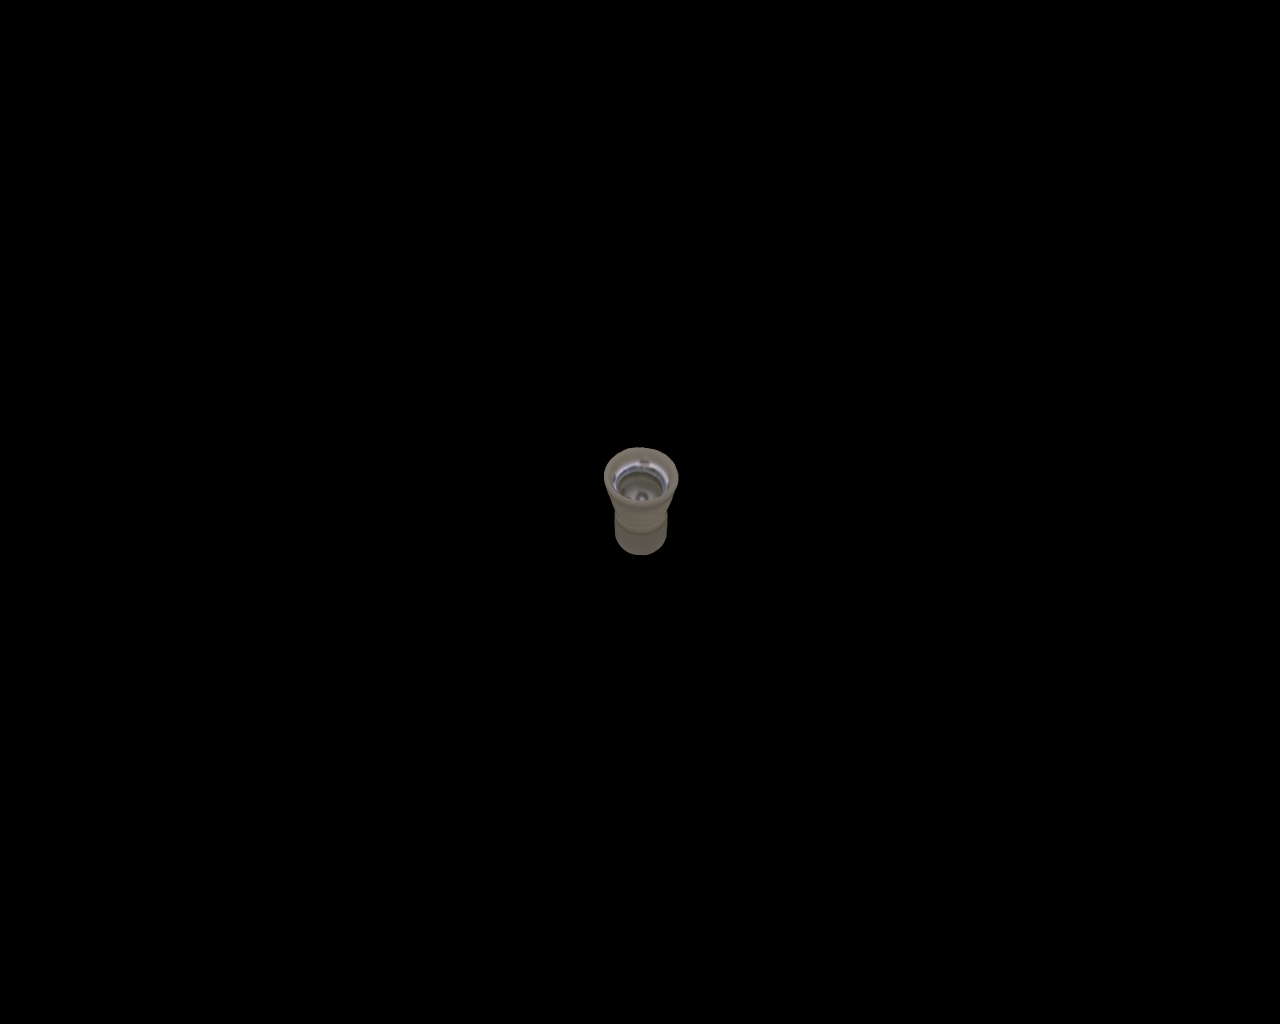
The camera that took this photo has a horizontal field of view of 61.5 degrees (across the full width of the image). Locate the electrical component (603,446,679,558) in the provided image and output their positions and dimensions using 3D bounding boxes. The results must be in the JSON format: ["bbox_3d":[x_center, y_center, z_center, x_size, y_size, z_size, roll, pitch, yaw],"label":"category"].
[{"bbox_3d":[0.001,-0.003,0.650,0.044,0.044,0.065,0,-37,0],"label":"electrical component"}]
